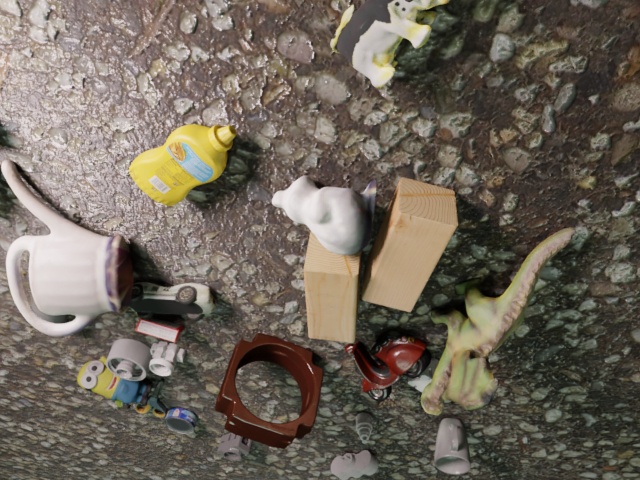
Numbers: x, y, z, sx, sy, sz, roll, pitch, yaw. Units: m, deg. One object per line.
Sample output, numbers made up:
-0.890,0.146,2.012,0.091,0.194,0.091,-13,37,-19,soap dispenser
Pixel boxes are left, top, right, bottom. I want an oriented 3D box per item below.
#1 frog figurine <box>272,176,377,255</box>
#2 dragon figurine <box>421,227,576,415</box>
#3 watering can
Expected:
0.002,-0.040,0.799,0.159,0.123,0.136,4,172,1,frog figurine
0.280,0.170,0.852,0.122,0.249,0.401,26,133,-5,dragon figurine
-0.465,0.025,0.951,0.224,0.105,0.342,0,109,-7,watering can
